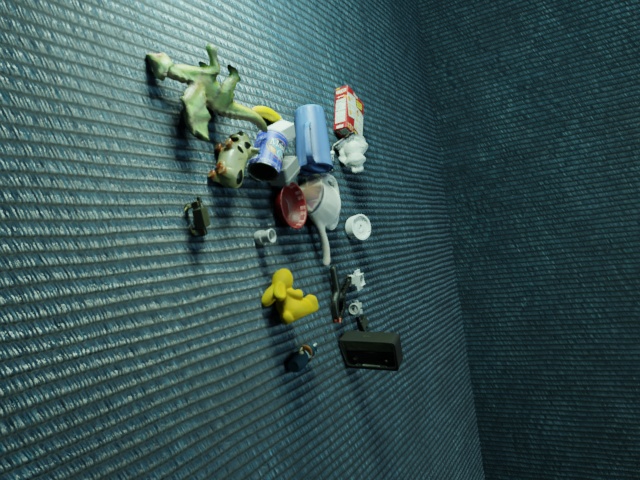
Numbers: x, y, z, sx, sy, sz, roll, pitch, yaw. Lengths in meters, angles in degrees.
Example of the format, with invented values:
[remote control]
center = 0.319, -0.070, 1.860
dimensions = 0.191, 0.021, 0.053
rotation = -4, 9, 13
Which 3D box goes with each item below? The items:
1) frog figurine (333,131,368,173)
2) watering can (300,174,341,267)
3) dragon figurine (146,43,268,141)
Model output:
[frog figurine]
center = 0.145, -0.363, 2.163
dimensions = 0.137, 0.159, 0.123
rotation = -32, 4, 3
[watering can]
center = 0.006, -0.095, 1.885
dimensions = 0.103, 0.354, 0.221
rotation = -7, -25, 31
[dragon figurine]
center = -0.303, -0.373, 1.421
dimensions = 0.121, 0.248, 0.404
rotation = -9, -43, 41
